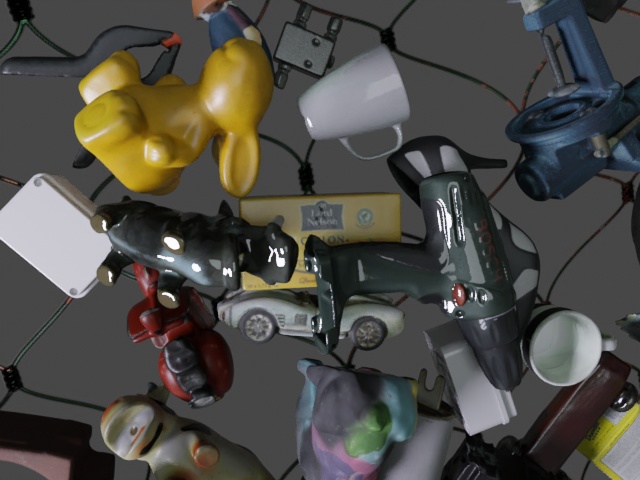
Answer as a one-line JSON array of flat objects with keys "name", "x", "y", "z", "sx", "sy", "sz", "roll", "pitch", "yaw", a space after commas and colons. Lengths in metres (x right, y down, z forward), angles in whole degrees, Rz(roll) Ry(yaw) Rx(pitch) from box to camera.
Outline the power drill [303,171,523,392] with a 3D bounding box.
[{"name": "power drill", "x": 0.093, "y": 0.056, "z": 0.523, "sx": 0.207, "sy": 0.086, "sz": 0.231, "roll": -9, "pitch": 95, "yaw": -6}]

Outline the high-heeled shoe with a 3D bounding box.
[{"name": "high-heeled shoe", "x": 0.152, "y": 0.007, "z": 0.592, "sx": 0.145, "sy": 0.086, "sz": 0.248, "roll": -5, "pitch": 88, "yaw": -13}]

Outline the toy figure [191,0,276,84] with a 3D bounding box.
[{"name": "toy figure", "x": -0.098, "y": -0.222, "z": 0.542, "sx": 0.064, "sy": 0.058, "sz": 0.154, "roll": -21, "pitch": 104, "yaw": 19}]

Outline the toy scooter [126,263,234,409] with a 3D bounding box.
[{"name": "toy scooter", "x": -0.142, "y": 0.098, "z": 0.538, "sx": 0.075, "sy": 0.135, "sz": 0.183, "roll": -24, "pitch": 101, "yaw": -6}]

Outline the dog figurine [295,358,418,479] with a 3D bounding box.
[{"name": "dog figurine", "x": 0.026, "y": 0.241, "z": 0.563, "sx": 0.108, "sy": 0.191, "sz": 0.219, "roll": 8, "pitch": 80, "yaw": -15}]

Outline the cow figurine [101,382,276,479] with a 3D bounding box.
[{"name": "cow figurine", "x": -0.142, "y": 0.223, "z": 0.568, "sx": 0.194, "sy": 0.127, "sz": 0.085, "roll": 42, "pitch": 76, "yaw": -26}]

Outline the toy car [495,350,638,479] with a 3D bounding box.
[{"name": "toy car", "x": 0.298, "y": 0.221, "z": 0.656, "sx": 0.089, "sy": 0.053, "sz": 0.202, "roll": 33, "pitch": 95, "yaw": 0}]

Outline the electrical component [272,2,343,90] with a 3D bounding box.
[{"name": "electrical component", "x": -0.015, "y": -0.201, "z": 0.576, "sx": 0.063, "sy": 0.021, "sz": 0.094, "roll": 21, "pitch": 93, "yaw": -11}]

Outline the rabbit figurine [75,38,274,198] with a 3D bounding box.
[{"name": "rabbit figurine", "x": -0.115, "y": -0.112, "z": 0.504, "sx": 0.173, "sy": 0.122, "sz": 0.162, "roll": -31, "pitch": 125, "yaw": 3}]

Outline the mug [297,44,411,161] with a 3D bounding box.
[{"name": "mug", "x": 0.036, "y": -0.135, "z": 0.568, "sx": 0.107, "sy": 0.081, "sz": 0.109, "roll": -19, "pitch": 106, "yaw": 6}]

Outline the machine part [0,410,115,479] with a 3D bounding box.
[{"name": "machine part", "x": -0.330, "y": 0.287, "z": 0.559, "sx": 0.201, "sy": 0.087, "sz": 0.201, "roll": 11, "pitch": 94, "yaw": -10}]

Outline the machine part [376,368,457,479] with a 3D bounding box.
[{"name": "machine part", "x": 0.101, "y": 0.267, "z": 0.622, "sx": 0.079, "sy": 0.079, "sz": 0.243, "roll": 11, "pitch": 96, "yaw": -9}]

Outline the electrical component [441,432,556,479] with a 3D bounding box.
[{"name": "electrical component", "x": 0.196, "y": 0.310, "z": 0.630, "sx": 0.115, "sy": 0.058, "sz": 0.134, "roll": 23, "pitch": 112, "yaw": 4}]

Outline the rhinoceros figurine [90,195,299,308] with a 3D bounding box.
[{"name": "rhinoceros figurine", "x": -0.115, "y": 0.007, "z": 0.493, "sx": 0.191, "sy": 0.112, "sz": 0.073, "roll": 10, "pitch": 112, "yaw": 15}]

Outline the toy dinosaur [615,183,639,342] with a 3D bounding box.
[{"name": "toy dinosaur", "x": 0.431, "y": -0.012, "z": 0.621, "sx": 0.192, "sy": 0.131, "sz": 0.404, "roll": -12, "pitch": 92, "yaw": -7}]

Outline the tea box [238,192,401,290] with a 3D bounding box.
[{"name": "tea box", "x": -0.001, "y": -0.002, "z": 0.579, "sx": 0.170, "sy": 0.068, "sz": 0.098, "roll": -4, "pitch": 98, "yaw": -7}]

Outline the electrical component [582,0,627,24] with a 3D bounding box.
[{"name": "electrical component", "x": 0.289, "y": -0.277, "z": 0.590, "sx": 0.102, "sy": 0.078, "sz": 0.045, "roll": 28, "pitch": 117, "yaw": -5}]

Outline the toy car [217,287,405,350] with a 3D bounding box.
[{"name": "toy car", "x": -0.009, "y": 0.079, "z": 0.585, "sx": 0.202, "sy": 0.073, "sz": 0.056, "roll": 6, "pitch": 99, "yaw": -9}]

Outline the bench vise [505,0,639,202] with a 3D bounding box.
[{"name": "bench vise", "x": 0.285, "y": -0.163, "z": 0.572, "sx": 0.224, "sy": 0.129, "sz": 0.240, "roll": -31, "pitch": 109, "yaw": 1}]
